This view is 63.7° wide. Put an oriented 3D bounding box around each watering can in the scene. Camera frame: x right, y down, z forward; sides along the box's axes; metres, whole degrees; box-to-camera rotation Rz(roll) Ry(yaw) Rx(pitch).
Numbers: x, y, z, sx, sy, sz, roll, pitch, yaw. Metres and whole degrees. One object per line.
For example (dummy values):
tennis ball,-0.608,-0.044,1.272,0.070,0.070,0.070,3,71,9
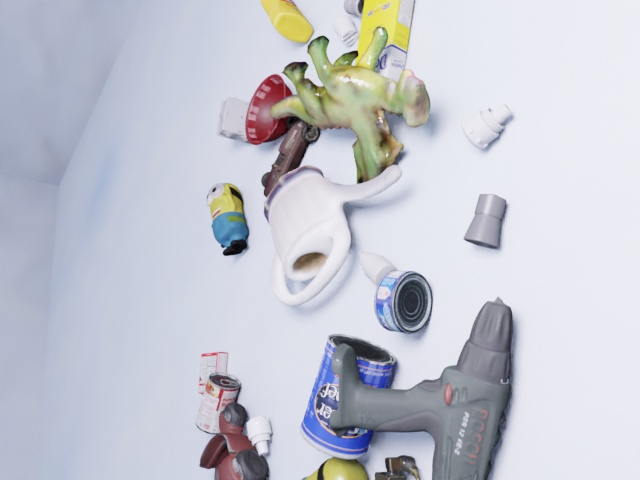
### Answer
watering can,0.003,-0.044,0.876,0.341,0.103,0.229,-53,41,29

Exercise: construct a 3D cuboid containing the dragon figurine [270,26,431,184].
dragon figurine,0.040,-0.195,0.858,0.406,0.123,0.244,-24,82,60
